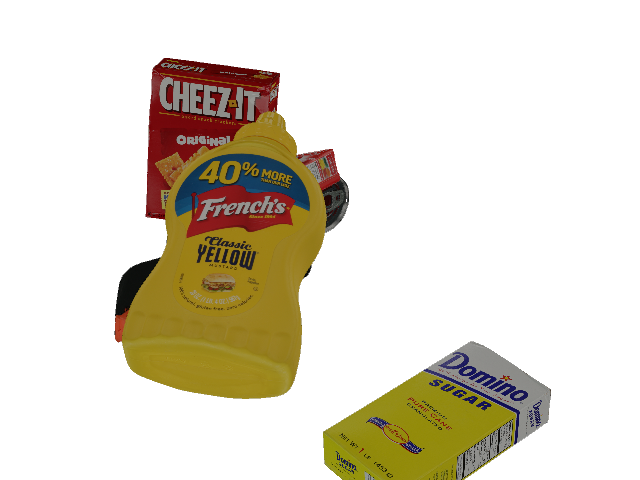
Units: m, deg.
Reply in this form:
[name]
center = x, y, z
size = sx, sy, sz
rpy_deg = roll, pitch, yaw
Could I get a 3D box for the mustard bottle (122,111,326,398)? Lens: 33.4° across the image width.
[mustard bottle]
center = -0.047, -0.003, 0.633
size = 0.096, 0.191, 0.058
rpy_deg = 7, -38, 7

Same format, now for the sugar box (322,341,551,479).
[sugar box]
center = 0.098, 0.154, 0.884
size = 0.176, 0.048, 0.093
rpy_deg = -29, 42, -29

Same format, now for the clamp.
[clamp]
center = -0.131, 0.031, 1.016
size = 0.165, 0.036, 0.209
rpy_deg = 26, 37, 28

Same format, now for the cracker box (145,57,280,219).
[cracker box]
center = -0.148, -0.128, 1.451
size = 0.164, 0.214, 0.072
rpy_deg = 8, 23, 5

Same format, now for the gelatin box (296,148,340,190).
[gelatin box]
center = -0.041, -0.045, 0.844
size = 0.089, 0.030, 0.073
rpy_deg = -5, 17, 39

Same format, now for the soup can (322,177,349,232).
[soup can]
center = -0.026, -0.056, 1.215
size = 0.068, 0.068, 0.102
rpy_deg = 0, 18, -45
